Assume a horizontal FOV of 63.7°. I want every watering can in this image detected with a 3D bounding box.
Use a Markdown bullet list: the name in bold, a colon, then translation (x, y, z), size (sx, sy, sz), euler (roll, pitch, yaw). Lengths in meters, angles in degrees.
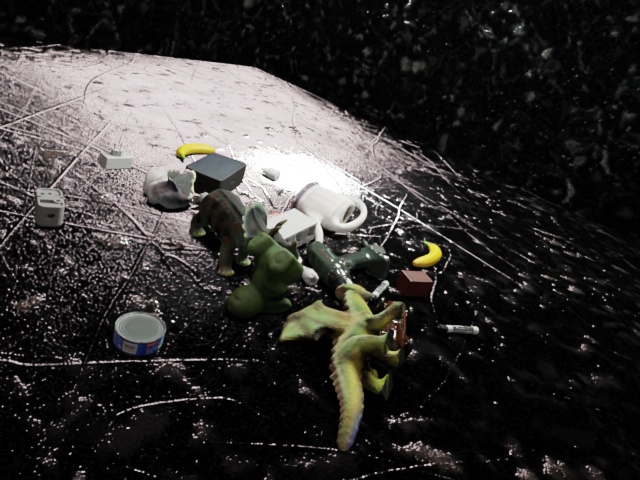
- **watering can**: translation (0.005, -0.080, 1.582), size (0.226, 0.102, 0.353), euler (27, 35, 21)

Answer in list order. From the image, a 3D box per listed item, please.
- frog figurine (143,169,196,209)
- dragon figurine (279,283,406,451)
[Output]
- **frog figurine**: translation (-0.433, -0.139, 1.431), size (0.158, 0.121, 0.140), euler (-11, 21, 28)
- **dragon figurine**: translation (0.032, 0.210, 1.022), size (0.243, 0.120, 0.418), euler (9, 32, 25)
